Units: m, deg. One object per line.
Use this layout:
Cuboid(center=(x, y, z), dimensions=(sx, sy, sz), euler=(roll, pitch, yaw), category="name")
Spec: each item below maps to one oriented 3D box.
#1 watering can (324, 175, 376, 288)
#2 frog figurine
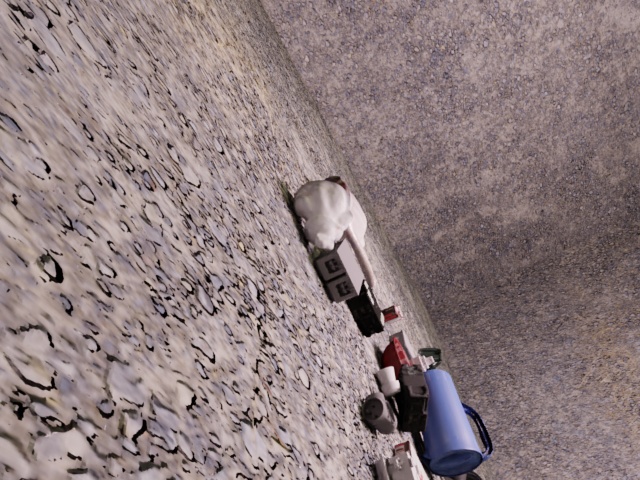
Cuboid(center=(0.081, -0.044, 1.485), dimensions=(0.220, 0.103, 0.356), euler=(53, 15, -44), category="watering can")
Cuboid(center=(0.003, -0.058, 1.146), dimensions=(0.137, 0.120, 0.163), euler=(28, 31, -12), category="frog figurine")
